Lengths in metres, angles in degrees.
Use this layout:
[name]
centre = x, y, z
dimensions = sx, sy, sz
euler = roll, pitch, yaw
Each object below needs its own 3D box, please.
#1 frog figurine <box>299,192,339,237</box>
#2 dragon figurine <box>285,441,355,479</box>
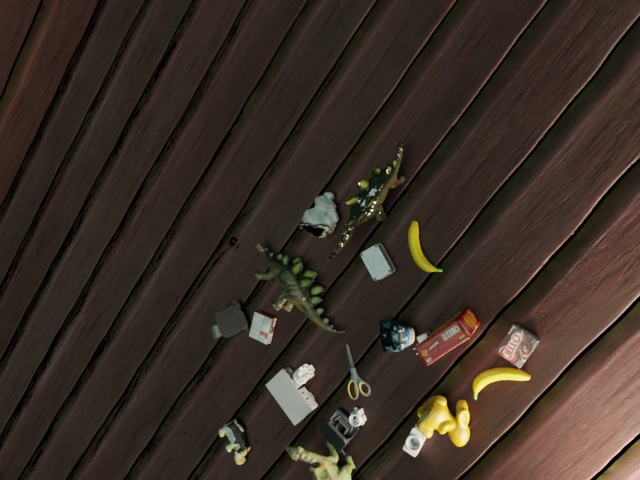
[frog figurine]
centre = 0.006, -0.096, 1.904
dimensions = 0.137, 0.120, 0.163
euler = -4, 54, 34
[dragon figurine]
centre = 0.048, 0.853, 1.807
dimensions = 0.414, 0.242, 0.121
euler = 36, 103, 23
